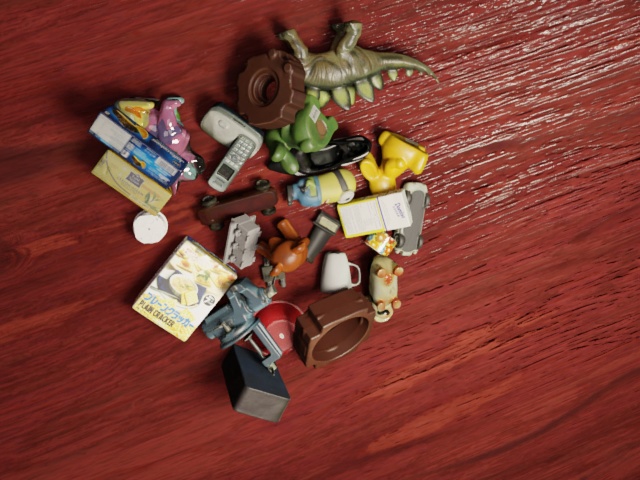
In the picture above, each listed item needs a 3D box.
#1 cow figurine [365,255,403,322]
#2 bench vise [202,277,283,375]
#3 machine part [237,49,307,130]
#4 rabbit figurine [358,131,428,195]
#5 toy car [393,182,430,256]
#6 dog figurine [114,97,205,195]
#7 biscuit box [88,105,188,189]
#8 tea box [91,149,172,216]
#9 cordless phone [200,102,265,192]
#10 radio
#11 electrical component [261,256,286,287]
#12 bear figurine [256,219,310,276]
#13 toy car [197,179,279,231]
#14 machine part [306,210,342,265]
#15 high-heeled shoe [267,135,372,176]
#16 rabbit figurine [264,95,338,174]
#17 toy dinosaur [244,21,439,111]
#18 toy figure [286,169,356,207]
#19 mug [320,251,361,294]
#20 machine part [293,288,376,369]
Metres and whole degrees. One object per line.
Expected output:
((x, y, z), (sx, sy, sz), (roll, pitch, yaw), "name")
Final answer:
((0.160, 0.131, 1.411), (0.085, 0.127, 0.194), (-8, 117, -11), "cow figurine")
((-0.166, 0.218, 1.342), (0.224, 0.129, 0.240), (-34, 96, 3), "bench vise")
((-0.112, -0.333, 1.197), (0.056, 0.180, 0.179), (-1, 108, -56), "machine part")
((0.174, -0.178, 1.363), (0.162, 0.122, 0.173), (17, 118, -13), "rabbit figurine")
((0.243, -0.055, 1.435), (0.073, 0.056, 0.201), (2, 104, -20), "toy car")
((-0.365, -0.215, 1.235), (0.192, 0.109, 0.219), (-5, 107, -12), "dog figurine")
((-0.385, -0.197, 1.150), (0.202, 0.063, 0.059), (38, 113, -15), "biscuit box")
((-0.429, -0.136, 1.242), (0.169, 0.098, 0.068), (36, 94, -19), "tea box")
((-0.234, -0.218, 1.276), (0.146, 0.089, 0.184), (33, 99, -18), "cordless phone")
((-0.164, 0.357, 1.354), (0.131, 0.230, 0.073), (26, 97, -22), "radio")
((-0.120, 0.082, 1.404), (0.063, 0.021, 0.093), (-11, 105, -10), "electrical component")
((-0.093, 0.022, 1.288), (0.132, 0.196, 0.120), (45, 94, 8), "bear figurine")
((-0.202, -0.087, 1.328), (0.202, 0.053, 0.089), (-17, 127, -7), "toy car")
((-0.003, -0.004, 1.402), (0.084, 0.039, 0.138), (26, 95, -25), "machine part")
((0.001, -0.199, 1.298), (0.249, 0.145, 0.086), (-19, 106, -10), "high-heeled shoe")
((-0.061, -0.235, 1.268), (0.121, 0.170, 0.159), (33, 60, -42), "rabbit figurine")
((0.055, -0.415, 1.285), (0.472, 0.105, 0.198), (-7, 112, -2), "toy dinosaur")
((0.003, -0.129, 1.350), (0.180, 0.082, 0.089), (-6, 107, -9), "toy figure")
((0.053, 0.084, 1.413), (0.110, 0.081, 0.107), (-3, 96, -6), "mug")
((0.034, 0.227, 1.384), (0.201, 0.087, 0.200), (-18, 141, -23), "machine part")
